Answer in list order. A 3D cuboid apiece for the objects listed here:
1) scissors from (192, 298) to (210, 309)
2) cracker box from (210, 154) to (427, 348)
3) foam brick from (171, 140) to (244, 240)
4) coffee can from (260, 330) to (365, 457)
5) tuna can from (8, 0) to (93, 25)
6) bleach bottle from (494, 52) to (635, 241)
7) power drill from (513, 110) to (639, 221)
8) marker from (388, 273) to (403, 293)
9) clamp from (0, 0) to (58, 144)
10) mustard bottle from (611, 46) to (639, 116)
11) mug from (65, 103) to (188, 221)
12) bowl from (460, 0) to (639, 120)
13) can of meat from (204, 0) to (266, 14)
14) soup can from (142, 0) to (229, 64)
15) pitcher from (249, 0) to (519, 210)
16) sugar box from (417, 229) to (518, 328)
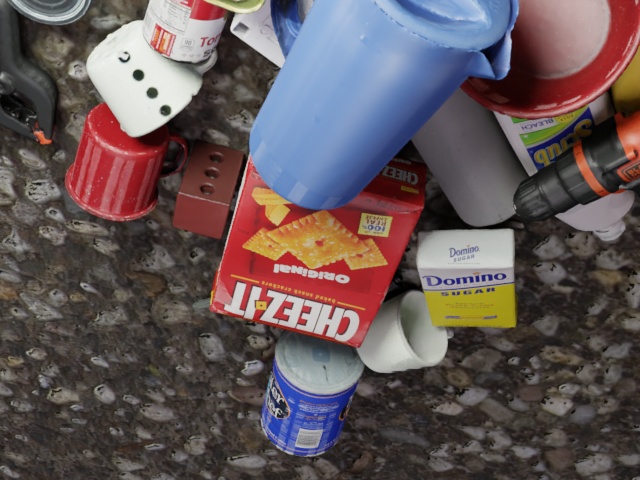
[{"bbox_3d":[-0.057,0.043,1.179,0.202,0.016,0.096,-3,137,12],"label":"scissors"},{"bbox_3d":[-0.007,0.001,1.030,0.164,0.072,0.214,15,134,-5],"label":"cracker box"},{"bbox_3d":[-0.110,-0.050,1.049,0.053,0.078,0.051,15,138,-5],"label":"foam brick"},{"bbox_3d":[-0.011,0.174,1.246,0.103,0.102,0.140,12,137,-2],"label":"coffee can"},{"bbox_3d":[-0.232,-0.228,0.916,0.086,0.033,0.086,5,137,5],"label":"tuna can"},{"bbox_3d":[0.229,-0.089,0.956,0.103,0.068,0.250,-19,133,24],"label":"bleach bottle"},{"bbox_3d":[0.285,-0.039,0.926,0.185,0.057,0.187,-30,138,33],"label":"power drill"},{"bbox_3d":[0.045,0.068,1.181,0.020,0.020,0.121,37,128,-26],"label":"marker"},{"bbox_3d":[-0.310,-0.156,1.002,0.120,0.039,0.171,-3,136,15],"label":"clamp"},{"bbox_3d":[0.278,-0.184,0.847,0.096,0.058,0.191,-6,135,13],"label":"mustard bottle"},{"bbox_3d":[-0.182,-0.080,1.032,0.117,0.093,0.082,-5,139,-30],"label":"mug"},{"bbox_3d":[0.174,-0.172,0.821,0.162,0.162,0.055,-16,174,26],"label":"bowl"},{"bbox_3d":[-0.053,-0.236,0.798,0.057,0.084,0.102,17,144,-12],"label":"can of meat"},{"bbox_3d":[-0.106,-0.206,0.890,0.068,0.068,0.102,19,136,-10],"label":"soup can"},{"bbox_3d":[0.027,-0.135,0.817,0.144,0.149,0.243,11,146,-21],"label":"pitcher"},{"bbox_3d":[0.151,0.042,1.078,0.093,0.048,0.176,-1,159,12],"label":"sugar box"}]
